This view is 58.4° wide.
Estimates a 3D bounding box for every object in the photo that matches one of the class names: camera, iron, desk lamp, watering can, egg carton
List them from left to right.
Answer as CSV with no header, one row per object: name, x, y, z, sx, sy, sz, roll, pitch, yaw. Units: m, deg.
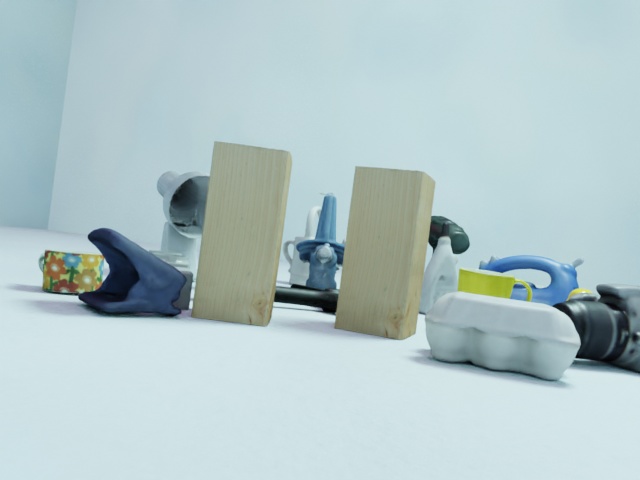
desk lamp,-0.273,-0.029,1.106,0.118,0.213,0.202,8,-1,-38
watering can,-0.006,0.017,1.374,0.172,0.194,0.101,7,0,3
egg carton,0.185,0.095,0.592,0.150,0.069,0.107,7,-1,16
iron,0.397,0.092,1.148,0.257,0.141,0.119,7,-1,28
camera,0.339,0.100,0.701,0.137,0.101,0.143,7,-1,-14

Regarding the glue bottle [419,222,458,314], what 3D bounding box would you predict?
glue bottle,0.225,0.053,1.059,0.078,0.173,0.037,7,-1,-31

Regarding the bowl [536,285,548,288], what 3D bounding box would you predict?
bowl,0.481,0.137,1.254,0.167,0.075,0.167,7,-1,0

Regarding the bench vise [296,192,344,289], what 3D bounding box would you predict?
bench vise,0.022,0.006,1.197,0.122,0.220,0.207,7,-1,-19

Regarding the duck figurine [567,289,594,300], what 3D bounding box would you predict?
duck figurine,0.385,0.115,0.846,0.077,0.086,0.105,7,-1,28

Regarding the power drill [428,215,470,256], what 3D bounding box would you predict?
power drill,0.272,0.044,1.328,0.076,0.208,0.229,7,-1,-11

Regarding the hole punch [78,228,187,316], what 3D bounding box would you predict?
hole punch,-0.210,0.036,0.650,0.101,0.091,0.108,8,-1,-39
